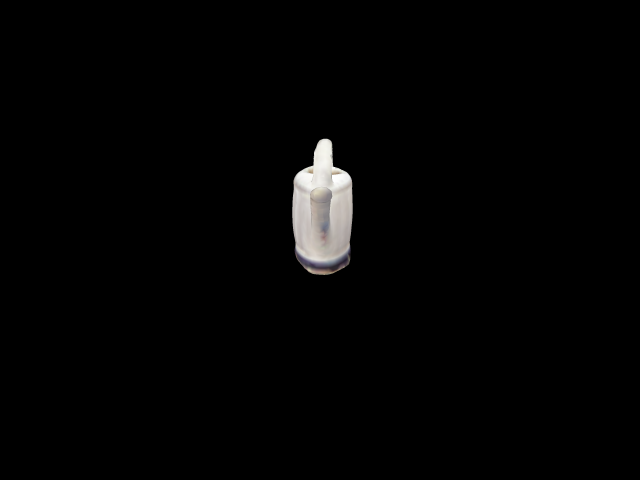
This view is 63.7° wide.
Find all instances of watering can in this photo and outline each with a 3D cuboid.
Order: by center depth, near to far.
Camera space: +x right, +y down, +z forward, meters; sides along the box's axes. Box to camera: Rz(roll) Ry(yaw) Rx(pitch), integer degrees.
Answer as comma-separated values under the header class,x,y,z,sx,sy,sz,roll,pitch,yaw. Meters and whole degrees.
class,x,y,z,sx,sy,sz,roll,pitch,yaw
watering can,0.003,-0.043,0.850,0.104,0.221,0.353,1,21,2
